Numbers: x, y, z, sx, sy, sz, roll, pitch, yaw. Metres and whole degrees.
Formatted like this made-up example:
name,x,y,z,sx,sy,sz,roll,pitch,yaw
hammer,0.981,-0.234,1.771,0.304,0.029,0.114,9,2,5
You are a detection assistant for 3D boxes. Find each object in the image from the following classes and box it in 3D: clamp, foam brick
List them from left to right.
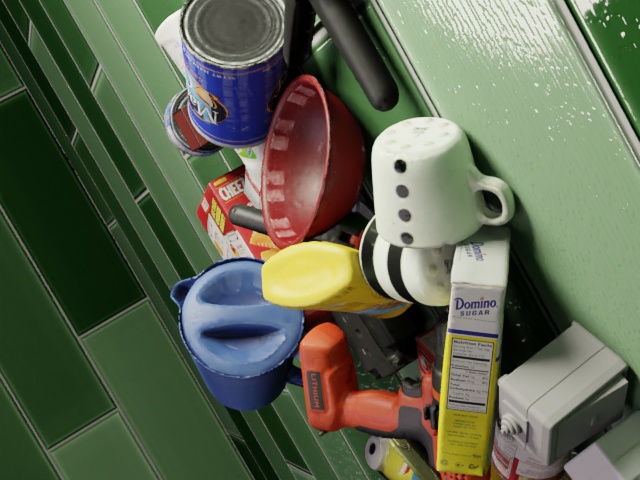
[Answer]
name,x,y,z,sx,sy,sz,roll,pitch,yaw
foam brick,-0.123,-0.145,1.241,0.053,0.078,0.051,62,165,-6
clamp,-0.008,0.001,1.166,0.172,0.039,0.120,13,171,40
clamp,-0.002,-0.204,0.848,0.165,0.036,0.210,39,153,46

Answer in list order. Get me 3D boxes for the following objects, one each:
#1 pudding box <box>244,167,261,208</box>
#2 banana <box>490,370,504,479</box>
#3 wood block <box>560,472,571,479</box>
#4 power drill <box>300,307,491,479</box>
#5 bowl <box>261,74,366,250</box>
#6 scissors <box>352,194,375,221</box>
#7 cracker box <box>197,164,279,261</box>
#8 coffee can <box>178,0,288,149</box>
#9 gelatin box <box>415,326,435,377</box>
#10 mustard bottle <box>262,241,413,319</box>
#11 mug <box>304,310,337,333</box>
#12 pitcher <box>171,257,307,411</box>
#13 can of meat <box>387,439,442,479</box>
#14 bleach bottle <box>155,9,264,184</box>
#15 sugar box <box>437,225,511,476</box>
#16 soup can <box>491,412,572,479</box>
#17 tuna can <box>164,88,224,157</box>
name,x,y,z,sx,sy,sz,roll,pitch,yaw
pudding box,-0.051,-0.052,1.264,0.090,0.039,0.113,55,165,14
banana,0.152,0.176,0.999,0.037,0.069,0.198,-93,2,-67
wood block,0.199,0.289,1.025,0.090,0.090,0.206,52,163,23
power drill,0.071,0.132,0.978,0.188,0.057,0.184,12,117,37
bowl,-0.001,-0.068,0.980,0.162,0.055,0.162,-174,90,-67
scissors,0.024,-0.034,1.078,0.202,0.016,0.096,54,147,15
cracker box,-0.073,0.020,1.397,0.214,0.072,0.164,59,163,4
coffee can,-0.080,-0.167,1.028,0.103,0.102,0.140,53,163,20
gelatin box,0.133,0.139,1.064,0.089,0.030,0.073,46,159,38
mustard bottle,0.037,0.041,0.995,0.191,0.096,0.058,13,-112,-55
mug,-0.002,0.072,1.255,0.093,0.081,0.117,53,163,21
pitcher,-0.077,0.125,1.223,0.243,0.145,0.149,95,153,-69
can of meat,0.127,0.202,1.098,0.102,0.083,0.057,47,160,36
bleach bottle,-0.085,-0.139,1.169,0.251,0.068,0.103,59,166,-7
sugar box,0.118,0.085,0.826,0.093,0.048,0.176,-68,-21,-60
soup can,0.180,0.159,0.892,0.068,0.068,0.102,50,161,29
tuna can,-0.142,-0.145,1.283,0.086,0.086,0.034,61,162,-6
